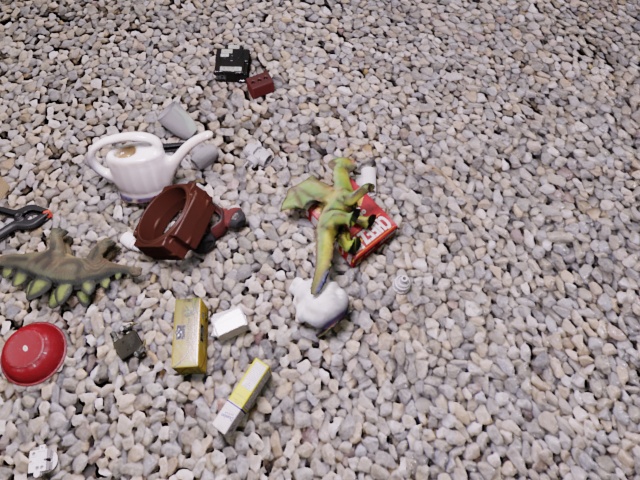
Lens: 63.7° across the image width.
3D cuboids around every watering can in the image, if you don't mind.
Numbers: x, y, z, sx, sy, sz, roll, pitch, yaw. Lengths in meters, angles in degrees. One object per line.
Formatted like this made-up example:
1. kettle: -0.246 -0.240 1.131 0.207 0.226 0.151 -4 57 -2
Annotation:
1. watering can: -0.457 -0.207 1.432 0.348 0.219 0.106 -6 47 -4

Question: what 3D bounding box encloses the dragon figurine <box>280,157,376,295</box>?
1. dragon figurine: 0.004 -0.069 1.378 0.244 0.119 0.416 23 66 29

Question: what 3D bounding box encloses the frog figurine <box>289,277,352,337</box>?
1. frog figurine: -0.007 0.152 1.317 0.137 0.122 0.160 -39 82 2
